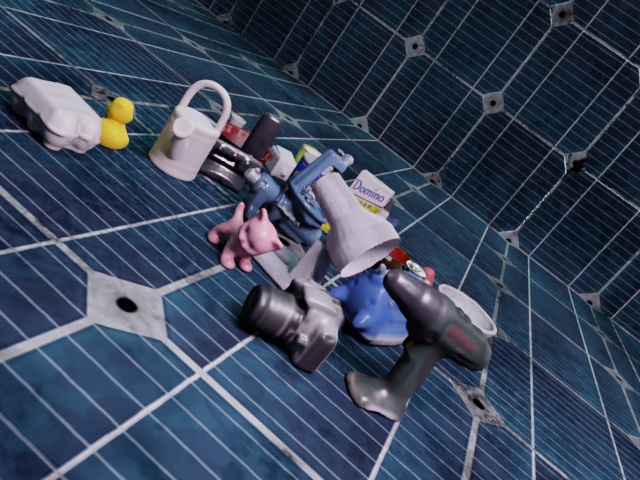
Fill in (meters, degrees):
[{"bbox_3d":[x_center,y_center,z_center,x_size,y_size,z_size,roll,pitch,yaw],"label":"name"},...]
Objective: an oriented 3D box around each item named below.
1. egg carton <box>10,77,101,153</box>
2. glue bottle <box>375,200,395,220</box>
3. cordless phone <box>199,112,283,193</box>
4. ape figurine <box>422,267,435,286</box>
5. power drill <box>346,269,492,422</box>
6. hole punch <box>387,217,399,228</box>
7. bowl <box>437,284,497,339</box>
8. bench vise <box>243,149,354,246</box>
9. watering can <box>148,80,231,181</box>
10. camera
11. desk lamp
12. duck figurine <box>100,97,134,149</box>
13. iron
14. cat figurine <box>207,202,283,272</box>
[{"bbox_3d":[-0.438,-0.209,0.955,0.150,0.069,0.107,43,20,18],"label":"egg carton"},{"bbox_3d":[0.115,-0.022,1.305,0.078,0.173,0.037,22,23,-35],"label":"glue bottle"},{"bbox_3d":[-0.175,-0.212,1.234,0.148,0.185,0.094,26,21,-27],"label":"cordless phone"},{"bbox_3d":[0.235,0.102,1.343,0.078,0.092,0.076,22,23,-35],"label":"ape figurine"},{"bbox_3d":[0.135,0.164,0.851,0.230,0.208,0.075,27,21,-25],"label":"power drill"},{"bbox_3d":[0.144,-0.038,1.517,0.101,0.091,0.109,38,19,6],"label":"hole punch"},{"bbox_3d":[0.321,0.183,1.328,0.168,0.074,0.167,32,20,-12],"label":"bowl"},{"bbox_3d":[-0.041,-0.102,1.153,0.208,0.219,0.121,17,27,-44],"label":"bench vise"},{"bbox_3d":[-0.244,-0.217,1.113,0.101,0.194,0.172,26,21,-26],"label":"watering can"},{"bbox_3d":[-0.041,0.103,0.857,0.137,0.100,0.143,28,21,-23],"label":"camera"},{"bbox_3d":[0.009,0.004,1.003,0.202,0.213,0.118,44,21,23],"label":"desk lamp"},{"bbox_3d":[-0.380,-0.223,1.061,0.078,0.086,0.104,31,20,-15],"label":"duck figurine"},{"bbox_3d":[0.142,0.113,1.085,0.259,0.141,0.118,13,29,-48],"label":"iron"},{"bbox_3d":[-0.120,-0.011,0.962,0.067,0.117,0.127,16,28,-45],"label":"cat figurine"}]
